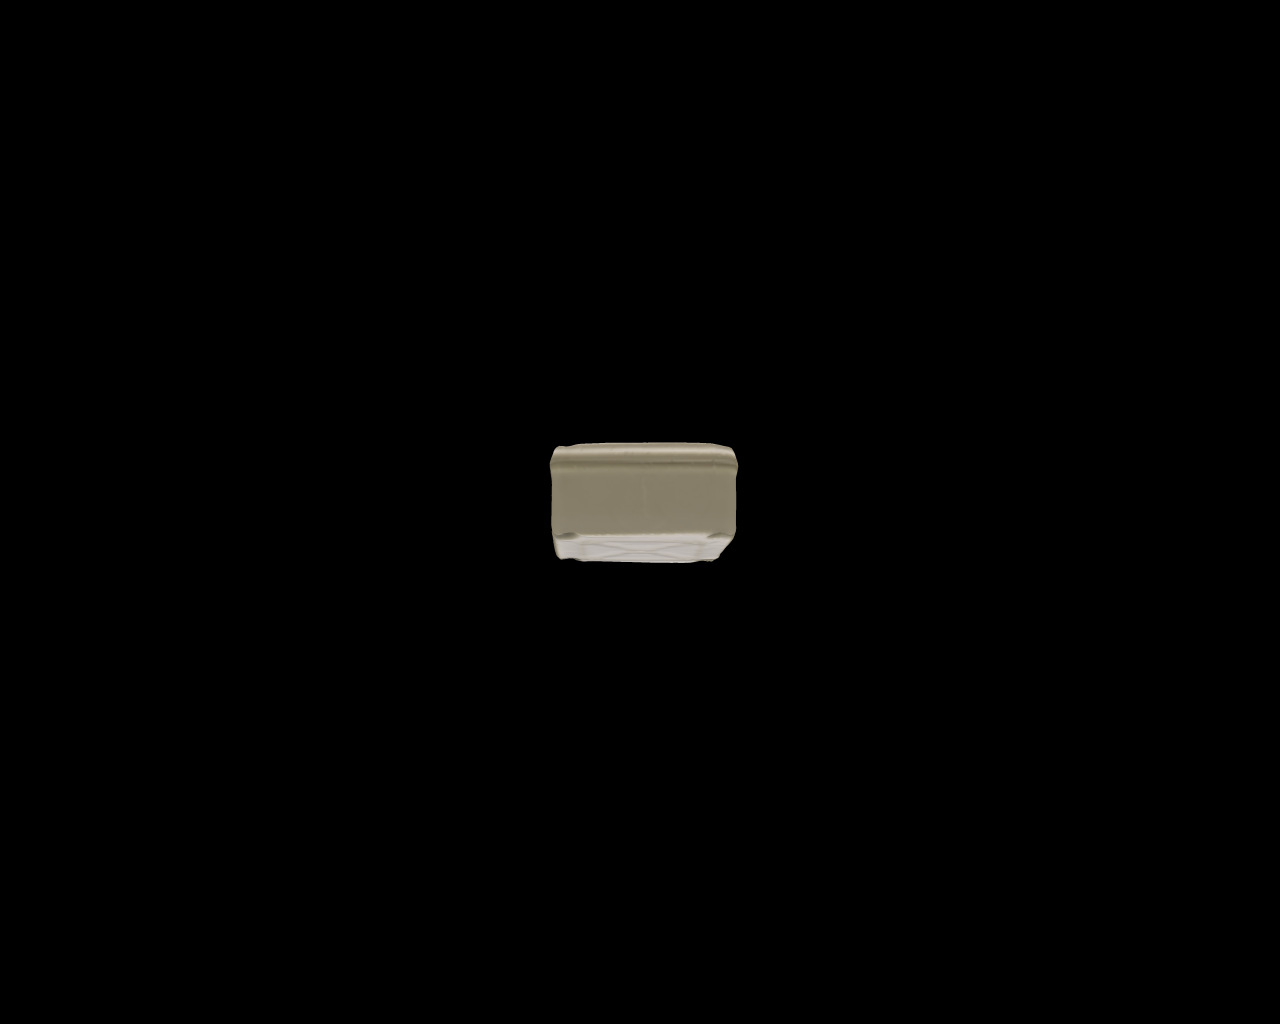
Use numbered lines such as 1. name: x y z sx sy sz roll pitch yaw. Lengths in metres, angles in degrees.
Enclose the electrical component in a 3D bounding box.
1. electrical component: 0.001 -0.003 0.650 0.109 0.056 0.108 0 -11 -2
